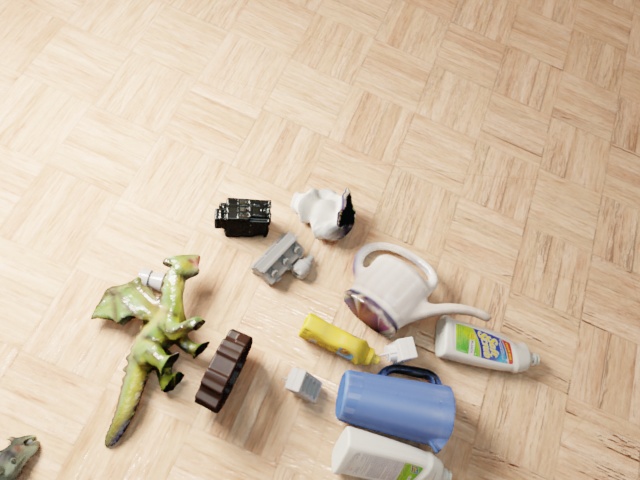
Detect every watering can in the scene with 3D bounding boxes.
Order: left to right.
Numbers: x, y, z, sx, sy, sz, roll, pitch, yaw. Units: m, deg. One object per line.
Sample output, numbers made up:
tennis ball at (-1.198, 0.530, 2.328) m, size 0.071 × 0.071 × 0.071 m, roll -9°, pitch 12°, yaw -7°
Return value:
watering can at (0.206, 0.139, 1.215) m, size 0.351 × 0.101 × 0.227 m, roll 36°, pitch 64°, yaw 25°

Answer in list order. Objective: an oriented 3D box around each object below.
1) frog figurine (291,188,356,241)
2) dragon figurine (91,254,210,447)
frog figurine at (0.004, -0.065, 1.299) m, size 0.159 × 0.121 × 0.139 m, roll 0°, pitch 73°, yaw 29°
dragon figurine at (-0.386, 0.201, 1.108) m, size 0.245 × 0.120 × 0.413 m, roll 37°, pitch 79°, yaw 17°
